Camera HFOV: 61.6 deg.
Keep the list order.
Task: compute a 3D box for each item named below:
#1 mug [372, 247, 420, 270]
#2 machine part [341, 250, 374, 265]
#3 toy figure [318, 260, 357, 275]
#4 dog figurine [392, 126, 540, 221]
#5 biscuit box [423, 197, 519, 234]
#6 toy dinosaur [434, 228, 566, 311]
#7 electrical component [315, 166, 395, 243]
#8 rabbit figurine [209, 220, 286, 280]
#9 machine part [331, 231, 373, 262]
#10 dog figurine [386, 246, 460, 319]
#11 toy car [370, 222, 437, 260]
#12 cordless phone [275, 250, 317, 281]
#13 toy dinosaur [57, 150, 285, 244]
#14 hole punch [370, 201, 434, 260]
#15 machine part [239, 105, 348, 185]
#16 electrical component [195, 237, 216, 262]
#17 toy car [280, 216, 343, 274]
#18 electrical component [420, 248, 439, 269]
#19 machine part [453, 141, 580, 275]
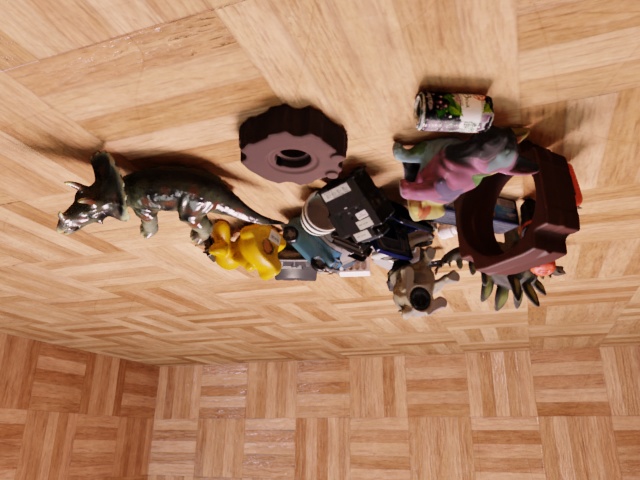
[{"bbox_3d":[0.186,0.034,1.323,0.107,0.081,0.109,10,150,-5],"label":"mug"},{"bbox_3d":[0.084,0.003,1.242,0.079,0.079,0.243,13,156,-29],"label":"machine part"},{"bbox_3d":[0.030,0.058,1.418,0.154,0.064,0.058,-25,-177,44],"label":"toy figure"},{"bbox_3d":[0.240,-0.115,0.888,0.219,0.108,0.191,-10,154,18],"label":"dog figurine"},{"bbox_3d":[0.307,-0.060,1.091,0.202,0.059,0.063,10,156,-22],"label":"biscuit box"},{"bbox_3d":[0.409,0.052,1.195,0.471,0.198,0.105,12,153,-32],"label":"toy dinosaur"},{"bbox_3d":[0.070,-0.059,1.009,0.115,0.058,0.134,-19,108,48],"label":"electrical component"},{"bbox_3d":[-0.189,0.029,1.258,0.173,0.122,0.162,-16,149,39],"label":"rabbit figurine"},{"bbox_3d":[0.072,0.014,1.112,0.084,0.039,0.138,15,171,18],"label":"machine part"},{"bbox_3d":[0.190,0.111,1.184,0.172,0.121,0.190,-37,-178,-27],"label":"dog figurine"},{"bbox_3d":[0.185,-0.007,1.212,0.056,0.073,0.202,12,156,-31],"label":"toy car"},{"bbox_3d":[-0.062,0.022,1.323,0.147,0.089,0.184,1,148,2],"label":"cordless phone"},{"bbox_3d":[-0.264,-0.081,0.990,0.405,0.131,0.192,-3,160,-8],"label":"toy dinosaur"},{"bbox_3d":[0.148,-0.025,1.090,0.142,0.116,0.092,12,115,-35],"label":"hole punch"},{"bbox_3d":[-0.044,-0.148,0.877,0.179,0.056,0.179,2,159,1],"label":"machine part"},{"bbox_3d":[-0.263,0.020,1.348,0.078,0.045,0.102,-31,158,2],"label":"electrical component"},{"bbox_3d":[-0.002,-0.004,1.174,0.103,0.162,0.109,-50,156,9],"label":"toy car"},{"bbox_3d":[0.262,0.051,1.403,0.119,0.048,0.074,-15,154,35],"label":"electrical component"},{"bbox_3d":[0.329,-0.051,0.918,0.087,0.201,0.201,8,158,-25],"label":"machine part"}]
